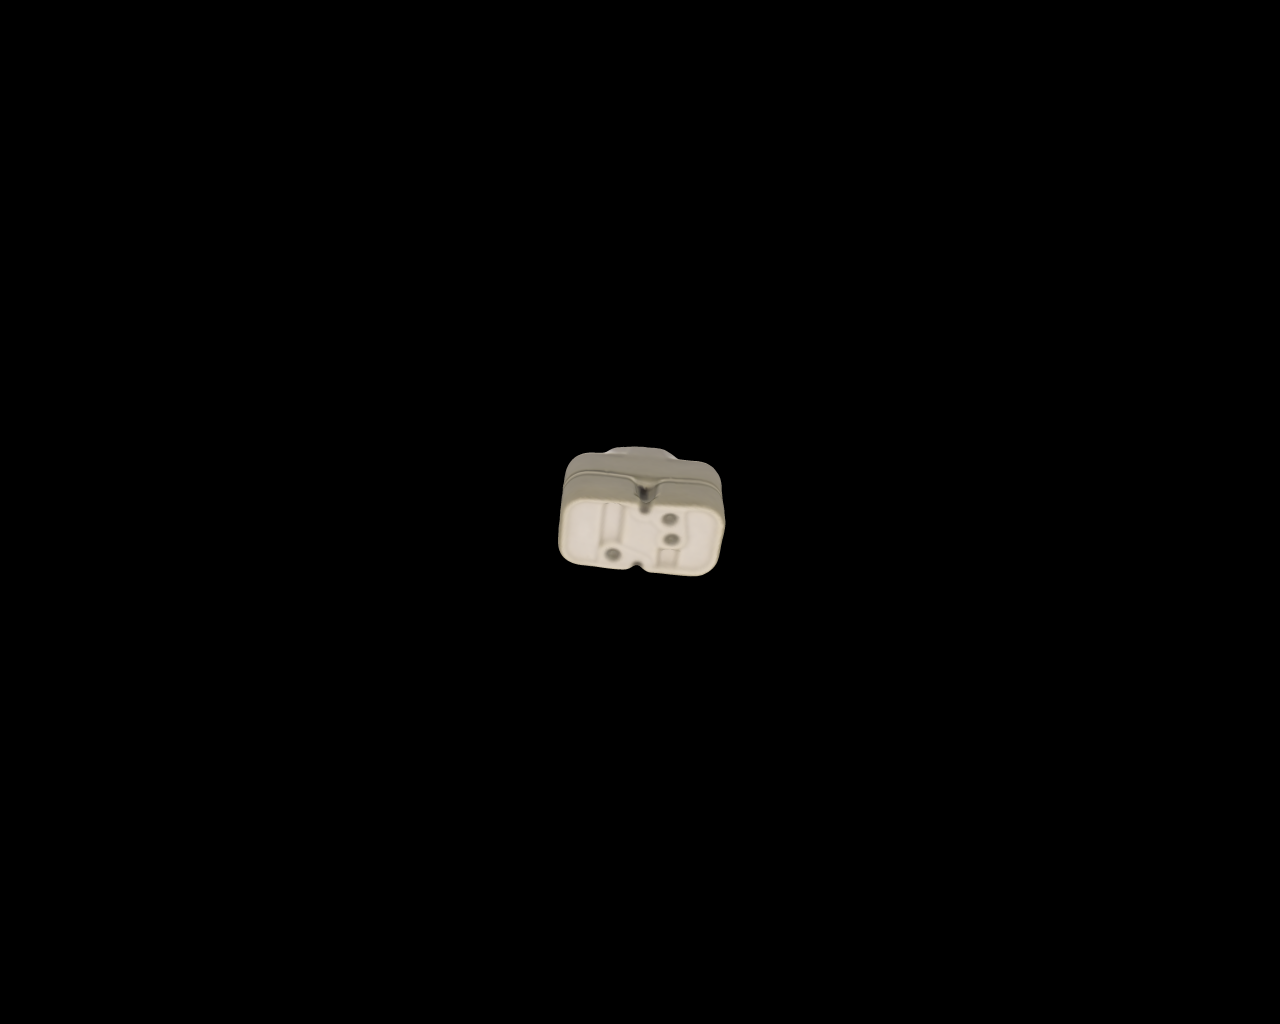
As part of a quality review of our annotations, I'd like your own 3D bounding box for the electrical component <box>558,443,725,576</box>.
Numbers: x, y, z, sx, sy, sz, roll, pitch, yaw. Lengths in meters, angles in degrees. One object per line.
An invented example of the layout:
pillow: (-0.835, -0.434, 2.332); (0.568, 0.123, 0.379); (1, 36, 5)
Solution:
electrical component: (0.001, -0.003, 0.650); (0.095, 0.053, 0.059); (5, 37, -4)
